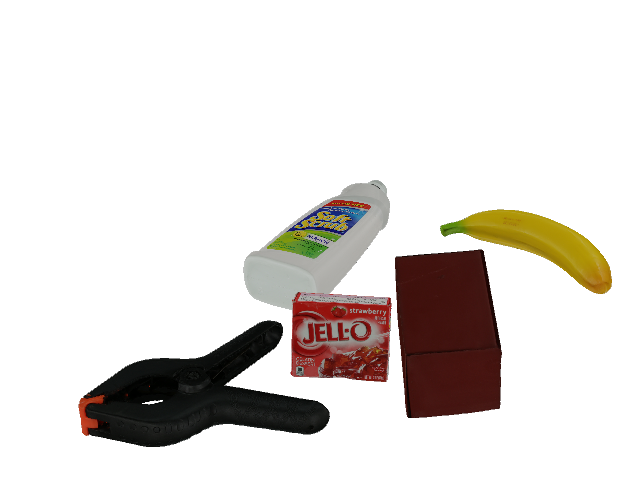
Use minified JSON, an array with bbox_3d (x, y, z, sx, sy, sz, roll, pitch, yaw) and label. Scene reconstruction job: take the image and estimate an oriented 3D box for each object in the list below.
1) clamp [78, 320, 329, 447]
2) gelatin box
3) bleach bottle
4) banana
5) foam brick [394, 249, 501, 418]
[{"bbox_3d":[-0.087,0.103,0.772,0.171,0.039,0.120,-3,26,-11],"label":"clamp"},{"bbox_3d":[0.018,0.087,0.965,0.089,0.073,0.030,3,14,6],"label":"gelatin box"},{"bbox_3d":[0.011,-0.008,1.322,0.103,0.068,0.250,14,36,24],"label":"bleach bottle"},{"bbox_3d":[0.209,0.006,1.026,0.069,0.037,0.198,-39,37,-26],"label":"banana"},{"bbox_3d":[0.069,0.050,0.588,0.051,0.053,0.078,-4,42,3],"label":"foam brick"}]
